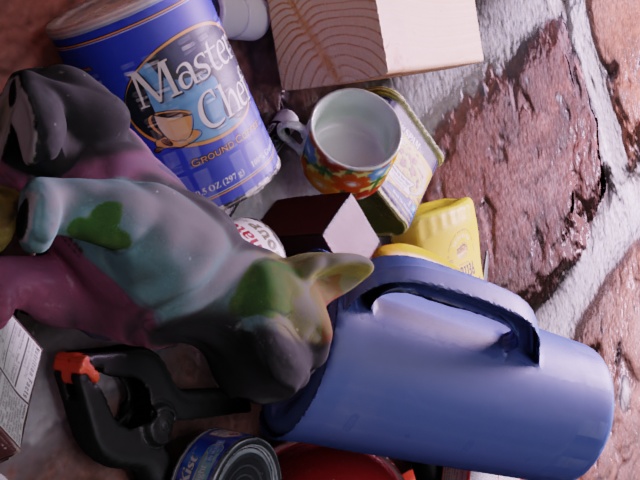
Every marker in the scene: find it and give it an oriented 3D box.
[{"bbox_3d":[-0.051,-0.055,0.806,0.020,0.020,0.121,58,47,-31],"label":"marker"}]

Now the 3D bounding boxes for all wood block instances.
[{"bbox_3d":[0.050,-0.175,0.856,0.205,0.090,0.091,-22,105,-60],"label":"wood block"}]

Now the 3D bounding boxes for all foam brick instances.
[{"bbox_3d":[-0.005,0.001,0.812,0.053,0.078,0.051,58,48,-28],"label":"foam brick"}]

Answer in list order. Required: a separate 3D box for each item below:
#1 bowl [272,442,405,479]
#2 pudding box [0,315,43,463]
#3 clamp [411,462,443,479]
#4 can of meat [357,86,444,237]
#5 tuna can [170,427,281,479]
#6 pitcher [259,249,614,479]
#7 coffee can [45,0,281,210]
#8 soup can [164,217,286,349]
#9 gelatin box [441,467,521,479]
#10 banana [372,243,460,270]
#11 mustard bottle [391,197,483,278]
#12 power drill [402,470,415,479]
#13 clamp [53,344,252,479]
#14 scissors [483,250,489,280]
[{"bbox_3d":[0.009,0.224,0.773,0.161,0.055,0.162,0,89,-20],"label":"bowl"},{"bbox_3d":[-0.199,0.056,0.570,0.090,0.039,0.113,-100,163,-58],"label":"pudding box"},{"bbox_3d":[0.072,0.118,0.860,0.209,0.036,0.164,45,47,-28],"label":"clamp"},{"bbox_3d":[0.051,-0.064,0.902,0.102,0.058,0.084,49,54,-36],"label":"can of meat"},{"bbox_3d":[-0.063,0.171,0.717,0.085,0.034,0.086,-9,101,-56],"label":"tuna can"},{"bbox_3d":[0.088,0.094,0.754,0.242,0.149,0.145,16,90,-20],"label":"pitcher"},{"bbox_3d":[-0.098,-0.092,0.685,0.102,0.103,0.140,-45,121,-43],"label":"coffee can"},{"bbox_3d":[-0.078,0.027,0.727,0.102,0.069,0.068,-21,103,-50],"label":"soup can"},{"bbox_3d":[0.132,0.169,0.864,0.073,0.030,0.089,32,56,-40],"label":"gelatin box"},{"bbox_3d":[0.119,0.054,0.901,0.197,0.037,0.069,39,20,-18],"label":"banana"},{"bbox_3d":[0.117,0.062,0.972,0.096,0.058,0.191,-21,104,-49],"label":"mustard bottle"},{"bbox_3d":[0.054,0.192,0.888,0.187,0.057,0.184,-30,107,-46],"label":"power drill"},{"bbox_3d":[-0.114,0.131,0.700,0.171,0.039,0.120,38,56,-44],"label":"clamp"},{"bbox_3d":[0.165,0.121,1.060,0.096,0.016,0.201,41,57,-43],"label":"scissors"}]
